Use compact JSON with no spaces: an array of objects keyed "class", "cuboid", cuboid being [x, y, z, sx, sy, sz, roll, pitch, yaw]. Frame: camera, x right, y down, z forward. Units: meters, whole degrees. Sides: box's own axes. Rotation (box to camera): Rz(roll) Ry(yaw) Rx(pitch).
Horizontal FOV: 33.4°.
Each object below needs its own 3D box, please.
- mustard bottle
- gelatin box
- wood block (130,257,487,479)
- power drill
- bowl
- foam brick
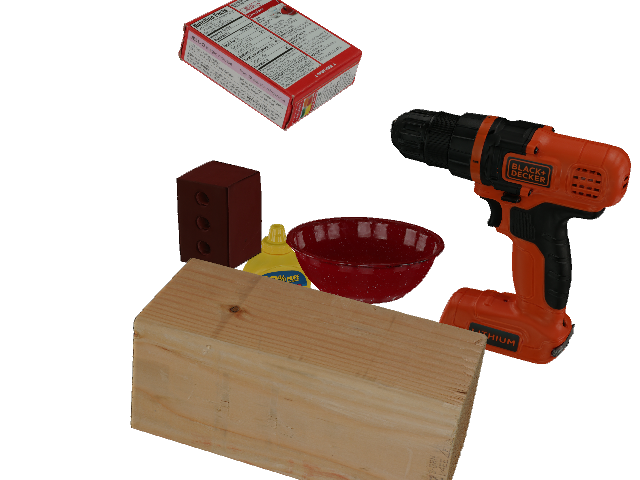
[{"class":"mustard bottle","cuboid":[-0.061,0.069,1.452,0.096,0.192,0.058,-5,23,-16]},{"class":"gelatin box","cuboid":[-0.031,-0.115,0.663,0.089,0.030,0.073,35,47,18]},{"class":"wood block","cuboid":[-0.008,0.091,0.685,0.206,0.090,0.090,14,30,14]},{"class":"power drill","cuboid":[0.136,-0.006,0.832,0.185,0.188,0.057,16,33,25]},{"class":"bowl","cuboid":[0.045,0.024,1.092,0.162,0.055,0.162,1,17,-1]},{"class":"foam brick","cuboid":[-0.085,-0.021,0.906,0.053,0.078,0.051,13,25,30]}]
